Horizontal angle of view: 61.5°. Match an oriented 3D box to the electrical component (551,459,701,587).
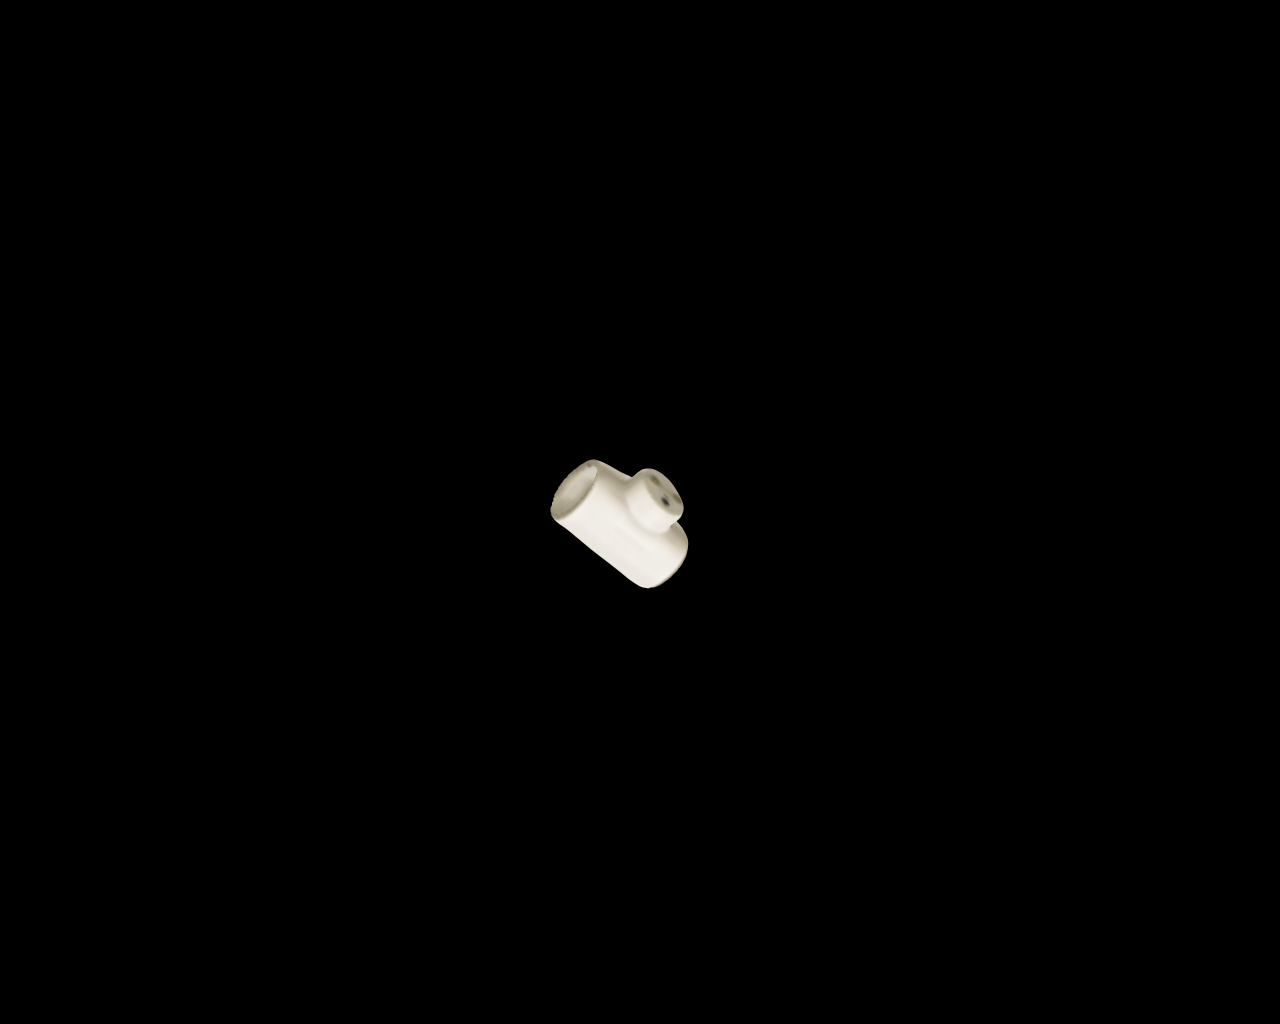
[{"bbox_3d":[0.001,-0.003,0.650,0.079,0.043,0.077,-39,-62,25],"label":"electrical component"}]
